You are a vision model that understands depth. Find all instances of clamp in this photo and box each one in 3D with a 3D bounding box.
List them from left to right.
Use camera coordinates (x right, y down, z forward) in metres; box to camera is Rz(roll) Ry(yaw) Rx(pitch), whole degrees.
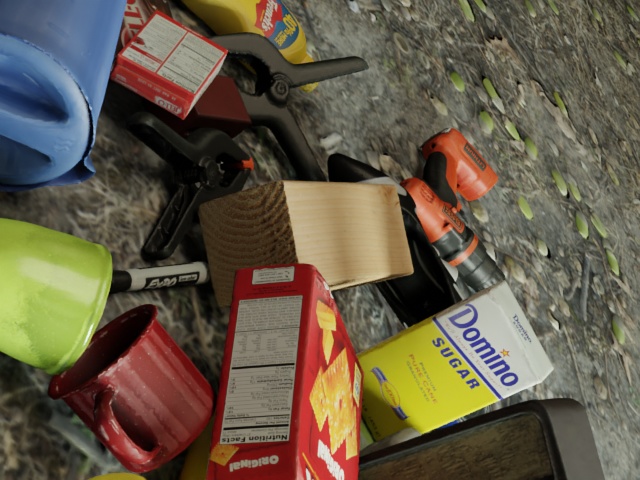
[{"bbox_3d":[-0.111,-0.064,0.919,0.171,0.039,0.120,-42,131,-61],"label":"clamp"},{"bbox_3d":[-0.046,-0.139,1.077,0.209,0.036,0.164,17,75,-33],"label":"clamp"}]

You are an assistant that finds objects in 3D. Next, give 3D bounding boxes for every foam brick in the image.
[{"bbox_3d":[-0.112,-0.119,0.978,0.078,0.053,0.051,-1,65,-54],"label":"foam brick"}]

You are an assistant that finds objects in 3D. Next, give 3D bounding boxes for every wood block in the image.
[{"bbox_3d":[-0.007,0.001,0.956,0.205,0.090,0.091,-4,80,-60],"label":"wood block"}]

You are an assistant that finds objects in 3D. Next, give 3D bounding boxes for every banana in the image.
[{"bbox_3d":[-0.073,0.176,0.792,0.069,0.037,0.197,48,33,-13],"label":"banana"}]

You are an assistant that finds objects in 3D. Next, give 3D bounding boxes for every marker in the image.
[{"bbox_3d":[-0.133,0.030,0.853,0.120,0.020,0.020,-4,67,-55],"label":"marker"}]

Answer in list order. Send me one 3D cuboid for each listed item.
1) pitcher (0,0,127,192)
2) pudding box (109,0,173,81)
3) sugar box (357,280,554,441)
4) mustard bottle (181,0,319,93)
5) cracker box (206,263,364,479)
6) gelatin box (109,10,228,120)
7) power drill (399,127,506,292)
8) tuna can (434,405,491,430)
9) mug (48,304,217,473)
[{"bbox_3d":[-0.220,-0.166,0.801,0.145,0.149,0.242,7,42,-3],"label":"pitcher"},{"bbox_3d":[-0.174,-0.195,0.970,0.089,0.039,0.113,4,59,-52],"label":"pudding box"},{"bbox_3d":[0.110,0.116,0.964,0.048,0.176,0.093,-22,82,-58],"label":"sugar box"},{"bbox_3d":[-0.070,-0.230,1.126,0.191,0.058,0.096,46,39,-19],"label":"mustard bottle"},{"bbox_3d":[-0.018,0.149,0.783,0.164,0.072,0.213,68,21,-48],"label":"cracker box"},{"bbox_3d":[-0.129,-0.150,0.913,0.073,0.030,0.089,29,41,-4],"label":"gelatin box"},{"bbox_3d":[0.169,-0.038,1.292,0.184,0.057,0.187,47,33,-18],"label":"power drill"},{"bbox_3d":[0.139,0.166,1.098,0.086,0.034,0.086,34,39,-33],"label":"tuna can"},{"bbox_3d":[-0.124,0.108,0.723,0.081,0.093,0.117,53,10,-18],"label":"mug"}]
